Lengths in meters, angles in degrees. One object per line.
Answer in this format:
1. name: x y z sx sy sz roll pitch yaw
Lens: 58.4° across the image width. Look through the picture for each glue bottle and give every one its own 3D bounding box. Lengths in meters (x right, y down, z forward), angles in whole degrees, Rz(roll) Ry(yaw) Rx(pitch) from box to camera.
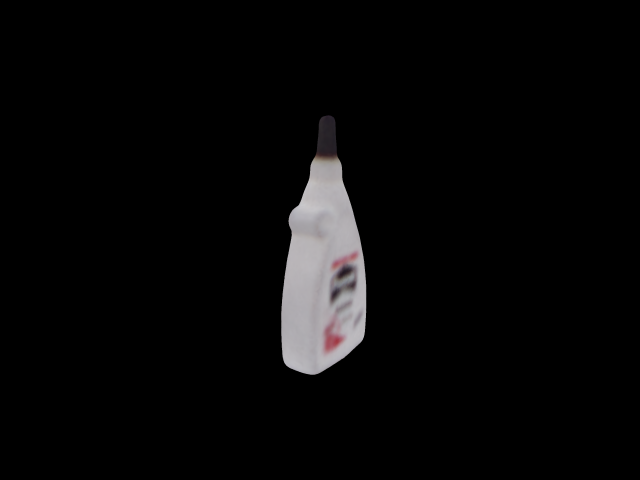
1. glue bottle: 0.004 0.001 0.400 0.037 0.173 0.078 9 19 29
